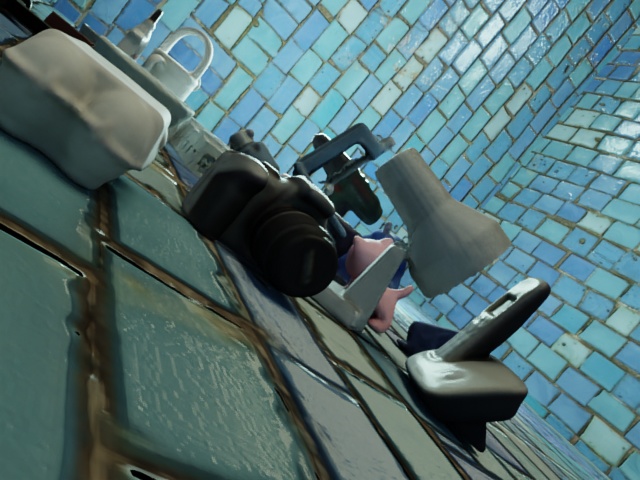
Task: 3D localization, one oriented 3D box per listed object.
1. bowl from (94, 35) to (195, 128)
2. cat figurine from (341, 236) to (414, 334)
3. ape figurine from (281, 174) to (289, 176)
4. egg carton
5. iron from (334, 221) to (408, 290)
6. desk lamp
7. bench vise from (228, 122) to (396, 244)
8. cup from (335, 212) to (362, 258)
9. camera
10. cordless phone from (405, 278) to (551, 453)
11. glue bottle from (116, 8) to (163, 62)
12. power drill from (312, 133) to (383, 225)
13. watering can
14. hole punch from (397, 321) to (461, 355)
[{"bbox_3d":[-0.270,-0.214,0.836,0.167,0.074,0.167,40,3,-2],"label":"bowl"},{"bbox_3d":[0.078,0.053,0.834,0.128,0.117,0.067,40,3,-9],"label":"cat figurine"},{"bbox_3d":[-0.096,-0.106,1.264,0.078,0.092,0.076,39,3,-25],"label":"ape figurine"},{"bbox_3d":[-0.162,-0.090,0.407,0.107,0.069,0.150,39,3,-19],"label":"egg carton"},{"bbox_3d":[0.112,0.052,1.046,0.118,0.141,0.259,41,3,26],"label":"iron"},{"bbox_3d":[0.089,0.009,0.690,0.203,0.213,0.118,40,3,2],"label":"desk lamp"},{"bbox_3d":[-0.016,-0.088,0.759,0.208,0.219,0.121,39,3,-20],"label":"bench vise"},{"bbox_3d":[0.008,0.003,0.918,0.091,0.095,0.118,41,3,18],"label":"cup"},{"bbox_3d":[-0.039,-0.015,0.541,0.144,0.100,0.136,39,3,-29],"label":"camera"},{"bbox_3d":[0.182,0.112,0.604,0.094,0.185,0.147,40,3,-7],"label":"cordless phone"},{"bbox_3d":[-0.344,-0.354,1.046,0.037,0.173,0.078,39,3,-15],"label":"glue bottle"},{"bbox_3d":[0.017,-0.086,1.252,0.230,0.208,0.075,39,3,-18],"label":"power drill"},{"bbox_3d":[-0.282,-0.319,1.094,0.101,0.194,0.172,39,3,-15],"label":"watering can"},{"bbox_3d":[0.186,0.159,0.870,0.100,0.091,0.109,42,4,36],"label":"hole punch"}]
